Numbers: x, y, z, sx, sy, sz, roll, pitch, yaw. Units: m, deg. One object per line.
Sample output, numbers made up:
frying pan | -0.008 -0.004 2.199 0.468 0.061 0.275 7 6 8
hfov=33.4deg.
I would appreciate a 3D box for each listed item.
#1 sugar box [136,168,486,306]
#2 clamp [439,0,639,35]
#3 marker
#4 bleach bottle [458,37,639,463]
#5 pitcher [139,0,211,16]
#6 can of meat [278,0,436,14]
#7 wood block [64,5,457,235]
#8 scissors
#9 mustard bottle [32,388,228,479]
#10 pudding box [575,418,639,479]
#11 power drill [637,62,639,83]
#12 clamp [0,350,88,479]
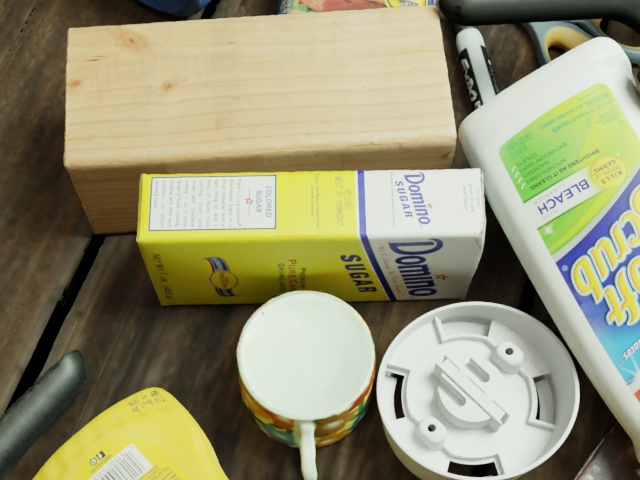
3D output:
sugar box | -0.004 0.001 0.576 0.176 0.093 0.048 1 66 2
clamp | 0.179 -0.143 0.596 0.210 0.036 0.164 30 63 14
marker | 0.099 -0.102 0.664 0.020 0.020 0.121 -9 65 -4
bleach bottle | 0.167 0.026 0.529 0.103 0.068 0.251 -31 66 10
pitcher | -0.057 -0.266 0.696 0.145 0.149 0.242 37 73 0
can of meat | 0.024 -0.153 0.670 0.102 0.057 0.084 6 67 3
wood block | -0.033 -0.066 0.610 0.206 0.091 0.090 -4 65 -1
scissors | 0.144 -0.162 0.694 0.096 0.016 0.202 -30 68 -14
mustard bottle | -0.053 0.161 0.497 0.096 0.058 0.192 -40 57 -17
pudding box | 0.183 0.126 0.543 0.090 0.039 0.113 36 70 16
power drill | 0.264 -0.037 0.526 0.184 0.057 0.187 -15 84 -8
clamp | -0.186 0.124 0.551 0.120 0.039 0.171 -2 68 6
